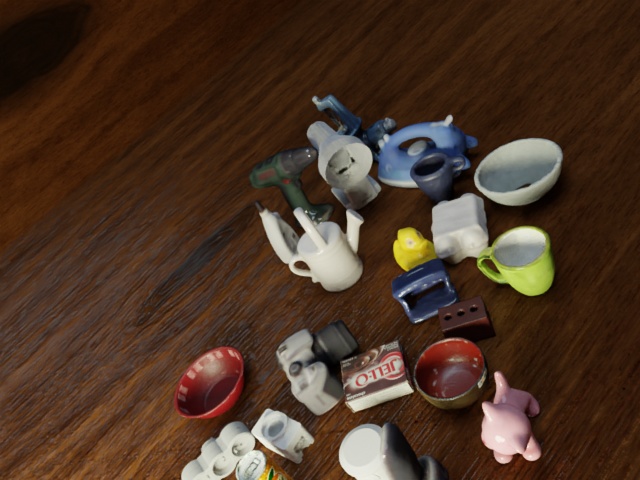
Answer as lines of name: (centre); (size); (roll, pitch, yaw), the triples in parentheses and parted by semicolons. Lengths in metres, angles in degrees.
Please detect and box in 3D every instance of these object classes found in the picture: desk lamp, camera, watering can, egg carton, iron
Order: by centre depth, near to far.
camera: (0.001, 0.207, 1.013); (0.137, 0.101, 0.142); (-35, 33, -1)
egg carton: (0.270, -0.024, 1.104); (0.107, 0.070, 0.150); (-18, 36, 23)
watering can: (0.010, 0.003, 1.177); (0.173, 0.195, 0.100); (-45, 35, -15)
iron: (0.218, -0.206, 1.312); (0.257, 0.142, 0.119); (-6, 43, 36)
desk lamp: (0.053, -0.172, 1.344); (0.118, 0.214, 0.202); (-35, 33, -2)

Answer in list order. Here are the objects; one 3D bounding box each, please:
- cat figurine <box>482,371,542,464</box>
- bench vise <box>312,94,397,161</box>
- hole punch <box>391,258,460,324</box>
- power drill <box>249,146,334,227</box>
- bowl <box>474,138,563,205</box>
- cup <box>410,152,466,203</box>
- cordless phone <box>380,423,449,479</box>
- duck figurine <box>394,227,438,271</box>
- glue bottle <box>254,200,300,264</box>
cat figurine: (0.245, 0.235, 0.754); (0.067, 0.118, 0.128); (-16, 38, 26)
bench vise: (0.087, -0.298, 1.468); (0.207, 0.220, 0.121); (-21, 36, 19)
hole punch: (0.180, 0.079, 1.031); (0.108, 0.091, 0.101); (-28, 34, 9)
power drill: (-0.055, -0.131, 1.389); (0.228, 0.209, 0.076); (-4, 44, 38)
bowl: (0.393, -0.120, 1.116); (0.167, 0.075, 0.167); (-22, 35, 17)
cup: (0.262, -0.130, 1.221); (0.117, 0.095, 0.091); (-17, 37, 24)
cordless phone: (0.104, 0.323, 0.701); (0.094, 0.185, 0.147); (-17, 37, 24)
duck figurine: (0.180, 0.011, 1.122); (0.077, 0.086, 0.104); (-46, 35, -18)
glue bottle: (-0.103, -0.028, 1.331); (0.037, 0.174, 0.078); (-15, 38, 27)
